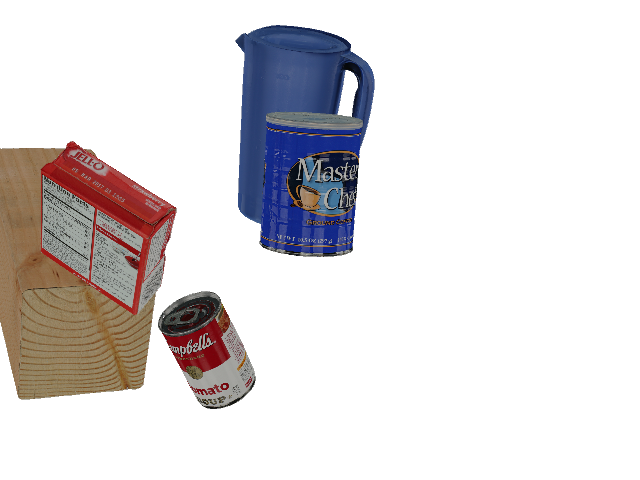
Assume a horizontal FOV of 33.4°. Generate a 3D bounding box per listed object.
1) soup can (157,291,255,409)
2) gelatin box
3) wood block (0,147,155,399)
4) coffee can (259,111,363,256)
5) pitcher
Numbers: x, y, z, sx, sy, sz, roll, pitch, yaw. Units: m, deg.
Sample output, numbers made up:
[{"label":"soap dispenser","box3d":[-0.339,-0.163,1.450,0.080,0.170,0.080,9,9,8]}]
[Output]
[{"label":"soup can","box3d":[-0.114,0.112,1.087,0.068,0.102,0.068,-17,30,10]},{"label":"gelatin box","box3d":[-0.125,-0.006,0.619,0.073,0.030,0.089,32,-36,8]},{"label":"wood block","box3d":[-0.195,0.016,0.797,0.090,0.091,0.206,-2,31,-24]},{"label":"coffee can","box3d":[-0.011,-0.062,1.139,0.103,0.140,0.103,4,12,-1]},{"label":"pitcher","box3d":[-0.032,-0.141,1.350,0.144,0.243,0.149,-3,25,-22]}]
